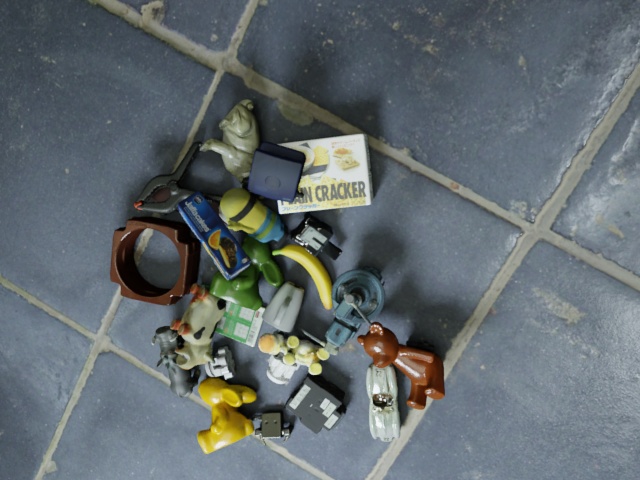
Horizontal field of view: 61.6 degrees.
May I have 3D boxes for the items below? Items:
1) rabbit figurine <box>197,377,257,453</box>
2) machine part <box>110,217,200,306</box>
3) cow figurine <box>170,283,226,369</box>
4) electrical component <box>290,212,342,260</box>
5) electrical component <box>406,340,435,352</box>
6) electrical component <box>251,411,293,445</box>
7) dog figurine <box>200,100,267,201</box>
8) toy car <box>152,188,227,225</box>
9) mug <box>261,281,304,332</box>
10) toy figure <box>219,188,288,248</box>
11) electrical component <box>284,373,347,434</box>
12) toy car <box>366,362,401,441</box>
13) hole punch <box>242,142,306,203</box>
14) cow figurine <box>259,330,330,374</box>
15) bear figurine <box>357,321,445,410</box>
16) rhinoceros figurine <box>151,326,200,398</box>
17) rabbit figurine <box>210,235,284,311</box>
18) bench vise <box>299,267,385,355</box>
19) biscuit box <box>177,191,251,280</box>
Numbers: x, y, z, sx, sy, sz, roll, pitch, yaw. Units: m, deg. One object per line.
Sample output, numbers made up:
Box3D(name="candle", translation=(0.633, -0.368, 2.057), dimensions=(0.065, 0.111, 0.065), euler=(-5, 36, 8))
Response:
Box3D(name="rabbit figurine", translation=(-0.245, 0.421, 1.345), dimensions=(0.162, 0.122, 0.173), euler=(-32, 73, 21))
Box3D(name="machine part", translation=(-0.405, 0.049, 1.326), dimensions=(0.202, 0.087, 0.200), euler=(11, 101, 10))
Box3D(name="cow figurine", translation=(-0.289, 0.218, 1.299), dimensions=(0.127, 0.086, 0.195), euler=(33, 77, -36))
Box3D(name="electrical component", translation=(-0.003, -0.004, 1.255), dimensions=(0.119, 0.048, 0.075), euler=(31, 107, -17))
Box3D(name="electrical component", translation=(0.245, 0.272, 1.270), dimensions=(0.094, 0.021, 0.063), euler=(12, 101, 9))
Box3D(name="electrical component", translation=(-0.121, 0.477, 1.365), dimensions=(0.102, 0.045, 0.078), euler=(-13, 68, 10))
Box3D(name="dog figurine", translation=(-0.155, -0.204, 1.241), dimensions=(0.190, 0.121, 0.172), euler=(38, 108, -12))
Box3D(name="toy car", translation=(-0.310, -0.084, 1.302), dimensions=(0.202, 0.053, 0.089), euler=(17, 81, 6))
Box3D(name="mug", translation=(-0.084, 0.154, 1.275), dimensions=(0.081, 0.109, 0.107), euler=(26, 90, 7))
Box3D(name="toy figure", translation=(-0.149, -0.053, 1.228), dimensions=(0.180, 0.082, 0.089), euler=(29, 97, -30))
Box3D(name="electrical component", translation=(-0.004, 0.404, 1.322), dimensions=(0.134, 0.058, 0.115), euler=(38, 106, 3))
Box3D(name="toy car", translation=(0.153, 0.389, 1.289), dimensions=(0.074, 0.056, 0.201), euler=(-4, 98, 11))
Box3D(name="hole punch", translation=(-0.095, -0.142, 1.159), dimensions=(0.142, 0.092, 0.115), euler=(14, 106, -4))
Box3D(name="cow figurine", translation=(-0.067, 0.258, 1.282), dimensions=(0.167, 0.098, 0.068), euler=(23, 86, -8))
Box3D(name="bear figurine", translation=(0.176, 0.273, 1.196), dimensions=(0.196, 0.132, 0.120), euler=(26, 140, -11))
Box3D(name="rhinoceros figurine", translation=(-0.366, 0.301, 1.348), dimensions=(0.073, 0.112, 0.190), euler=(-8, 106, 14))
Box3D(name="rabbit figurine", translation=(-0.164, 0.072, 1.272), dimensions=(0.159, 0.121, 0.170), euler=(24, 88, 4))
Box3D(name="bench vise", translation=(0.062, 0.153, 1.185), dimensions=(0.129, 0.240, 0.223), euler=(41, 89, 11))
Box3D(name="biscuit box", translation=(-0.238, -0.011, 1.201), dimensions=(0.063, 0.059, 0.202), euler=(-36, 86, -19))
